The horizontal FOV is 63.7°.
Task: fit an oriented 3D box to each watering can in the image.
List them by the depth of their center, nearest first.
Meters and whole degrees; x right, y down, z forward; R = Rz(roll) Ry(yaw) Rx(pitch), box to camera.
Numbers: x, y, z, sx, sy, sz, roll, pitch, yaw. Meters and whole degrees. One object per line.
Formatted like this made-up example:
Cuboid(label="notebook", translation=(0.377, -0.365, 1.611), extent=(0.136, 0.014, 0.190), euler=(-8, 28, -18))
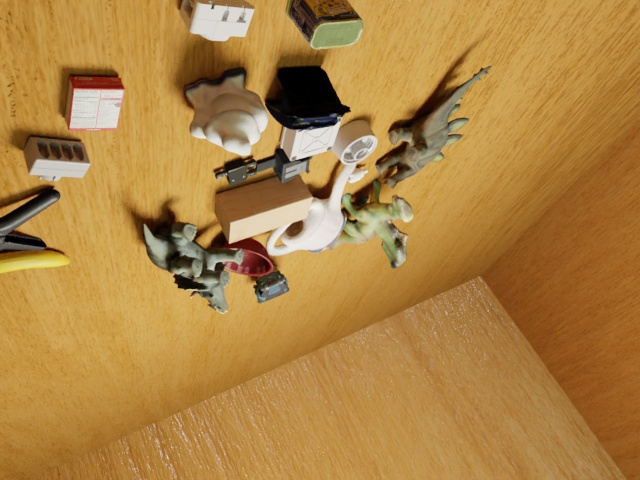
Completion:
Cuboid(label="watering can", translation=(0.004, -0.070, 1.386), extent=(0.345, 0.105, 0.223), euler=(-42, 156, 14))

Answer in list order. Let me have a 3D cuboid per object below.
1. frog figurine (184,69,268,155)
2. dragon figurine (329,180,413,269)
Cuboid(label="frog figurine", translation=(-0.148, -0.195, 0.870), extent=(0.138, 0.162, 0.120), euler=(-13, 152, -34))
Cuboid(label="dragon figurine", translation=(0.154, -0.015, 1.510), extent=(0.123, 0.246, 0.401), euler=(-21, 153, -31))
